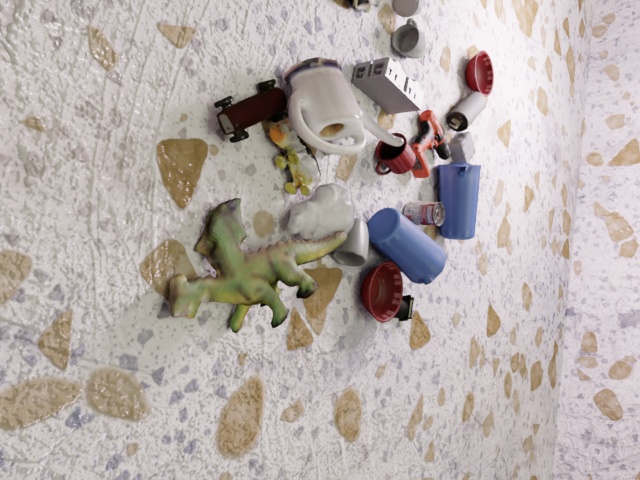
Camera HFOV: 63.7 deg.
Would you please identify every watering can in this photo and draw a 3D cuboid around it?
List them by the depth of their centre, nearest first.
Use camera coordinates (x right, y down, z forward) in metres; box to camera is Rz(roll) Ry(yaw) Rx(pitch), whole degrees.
[{"bbox_3d":[0.049,-0.291,1.154,0.350,0.102,0.226,-10,75,-47],"label":"watering can"}]

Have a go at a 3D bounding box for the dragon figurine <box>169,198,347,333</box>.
[{"bbox_3d":[-0.125,0.027,1.010,0.417,0.122,0.239,-45,114,-33],"label":"dragon figurine"}]

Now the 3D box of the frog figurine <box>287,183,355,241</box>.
[{"bbox_3d":[0.003,-0.058,1.149,0.160,0.123,0.136,-11,120,-60],"label":"frog figurine"}]
